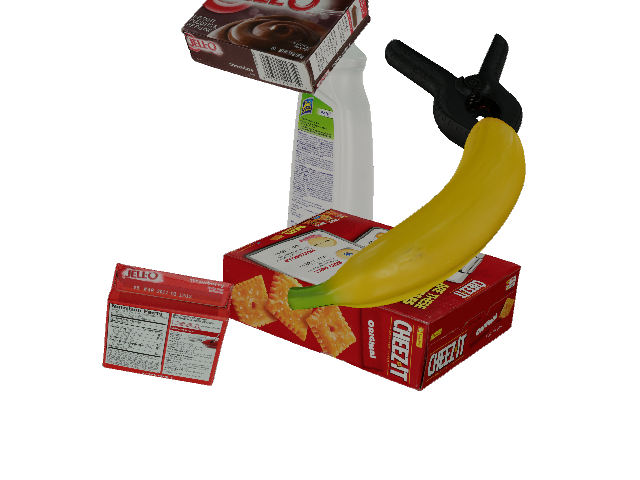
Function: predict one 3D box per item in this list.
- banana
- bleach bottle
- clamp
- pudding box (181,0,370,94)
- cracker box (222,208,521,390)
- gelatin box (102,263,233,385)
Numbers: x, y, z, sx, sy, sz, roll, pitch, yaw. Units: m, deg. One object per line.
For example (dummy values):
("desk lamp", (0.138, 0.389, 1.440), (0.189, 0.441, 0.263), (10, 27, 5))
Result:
("banana", (0.066, -0.018, 0.567), (0.070, 0.037, 0.197), (19, 42, 34))
("bleach bottle", (0.017, -0.108, 1.136), (0.103, 0.251, 0.067), (20, 24, 40))
("clamp", (0.124, -0.134, 0.967), (0.120, 0.039, 0.171), (-4, 44, -2))
("pudding box", (-0.032, -0.162, 0.798), (0.114, 0.090, 0.039), (21, -30, 24))
("cracker box", (0.044, 0.046, 0.954), (0.214, 0.072, 0.163), (18, 26, 33))
("gelatin box", (-0.097, 0.054, 0.670), (0.073, 0.030, 0.089), (10, -37, -6))
